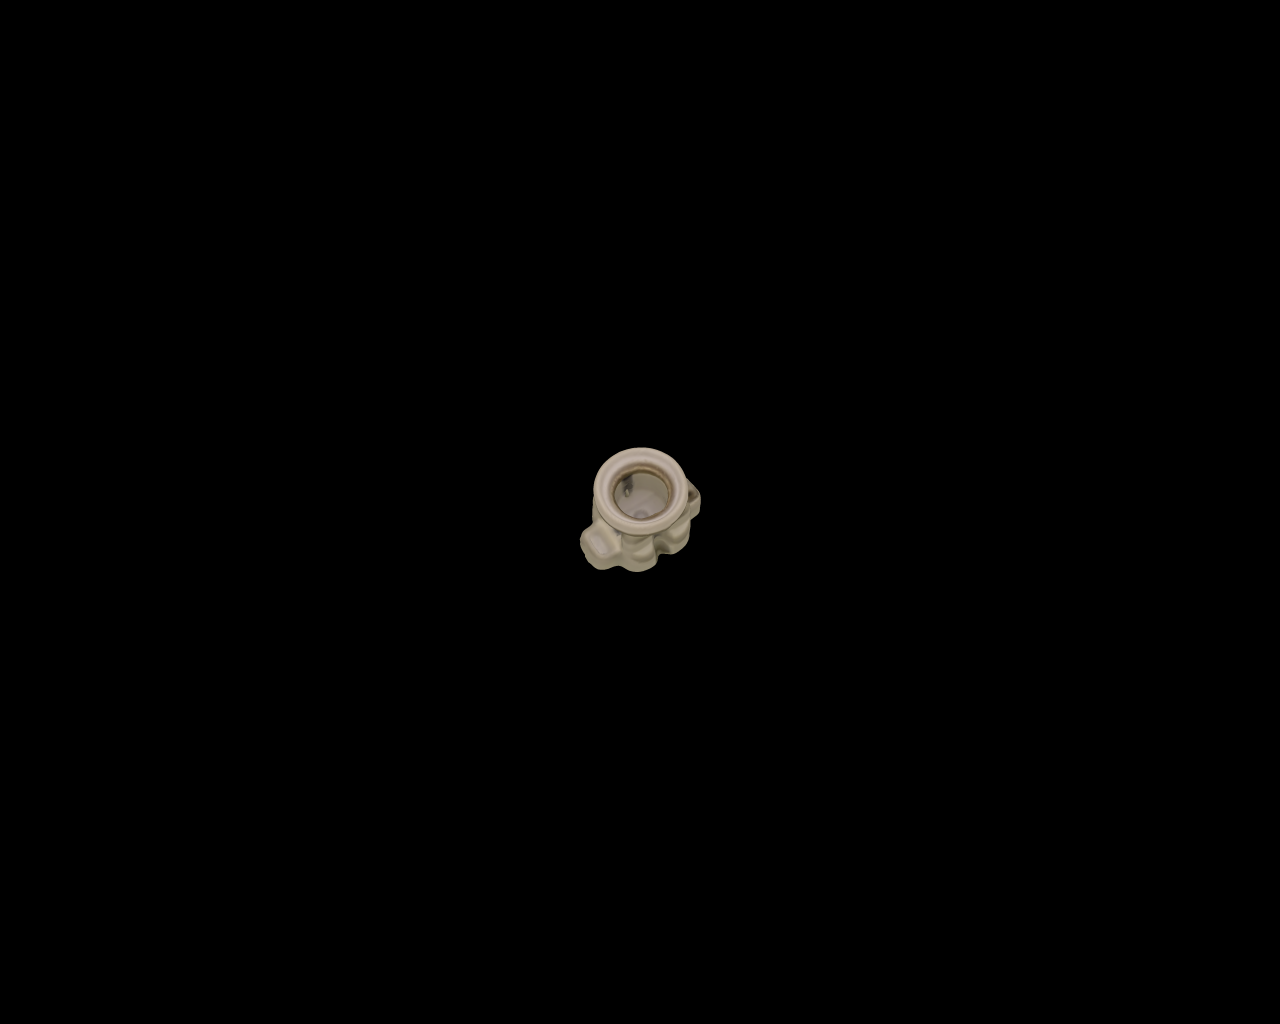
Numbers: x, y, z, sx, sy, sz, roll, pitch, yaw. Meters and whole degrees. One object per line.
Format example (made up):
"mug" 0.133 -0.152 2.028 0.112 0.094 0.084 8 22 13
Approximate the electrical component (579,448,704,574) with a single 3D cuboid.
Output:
"electrical component" 0.001 -0.003 0.650 0.078 0.058 0.056 -30 -23 -14
